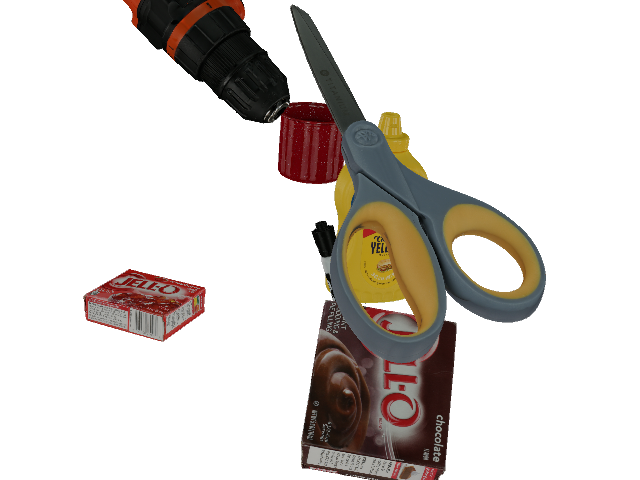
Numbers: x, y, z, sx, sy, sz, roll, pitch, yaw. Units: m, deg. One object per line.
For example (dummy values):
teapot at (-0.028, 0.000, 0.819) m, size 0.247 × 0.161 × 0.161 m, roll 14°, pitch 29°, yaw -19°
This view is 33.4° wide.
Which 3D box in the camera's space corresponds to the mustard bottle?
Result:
mustard bottle at (0.061, -0.034, 1.072) m, size 0.096 × 0.192 × 0.058 m, roll -2°, pitch 21°, yaw -19°

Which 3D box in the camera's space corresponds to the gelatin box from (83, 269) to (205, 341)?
gelatin box at (-0.164, 0.058, 0.997) m, size 0.089 × 0.030 × 0.073 m, roll 13°, pitch 23°, yaw 23°

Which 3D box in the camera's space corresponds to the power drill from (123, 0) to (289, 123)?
power drill at (-0.043, -0.181, 0.737) m, size 0.187 × 0.184 × 0.057 m, roll -37°, pitch -10°, yaw -34°

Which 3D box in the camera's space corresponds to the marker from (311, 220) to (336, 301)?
marker at (0.017, 0.041, 0.890) m, size 0.020 × 0.121 × 0.020 m, roll -16°, pitch 14°, yaw 4°

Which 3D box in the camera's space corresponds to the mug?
mug at (-0.004, -0.123, 1.330) m, size 0.093 × 0.081 × 0.117 m, roll 15°, pitch 24°, yaw 23°

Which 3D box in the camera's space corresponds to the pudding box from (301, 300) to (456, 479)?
pudding box at (0.038, 0.098, 0.688) m, size 0.090 × 0.113 × 0.039 m, roll 9°, pitch -37°, yaw 1°

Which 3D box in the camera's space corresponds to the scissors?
scissors at (0.039, -0.034, 0.463) m, size 0.096 × 0.202 × 0.016 m, roll 3°, pitch -40°, yaw -9°
